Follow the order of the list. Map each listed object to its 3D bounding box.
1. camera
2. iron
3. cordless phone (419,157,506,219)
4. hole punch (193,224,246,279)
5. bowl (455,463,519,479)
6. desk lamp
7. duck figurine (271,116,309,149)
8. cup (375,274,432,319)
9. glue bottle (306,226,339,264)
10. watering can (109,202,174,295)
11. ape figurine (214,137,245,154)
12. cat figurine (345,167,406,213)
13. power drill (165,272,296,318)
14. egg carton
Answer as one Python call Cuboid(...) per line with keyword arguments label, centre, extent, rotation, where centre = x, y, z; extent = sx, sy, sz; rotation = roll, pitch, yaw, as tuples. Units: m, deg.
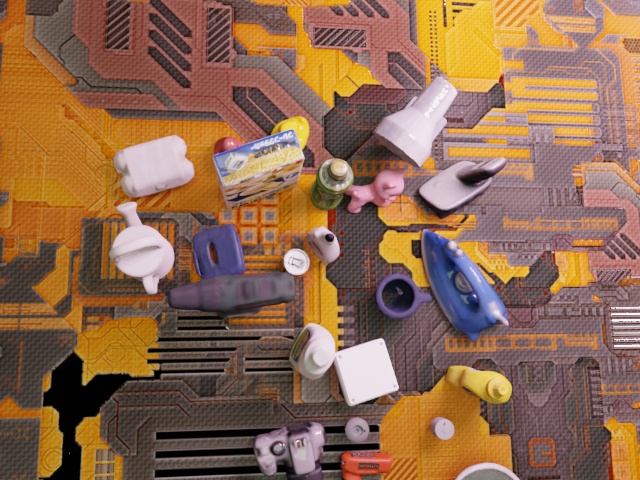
Cuboid(label="camera", centre=(-0.050, 0.436, 1.109), extent=(0.143, 0.100, 0.137), rotation=(-11, 83, -8))
Cuboid(label="iron", centre=(0.298, 0.079, 1.187), extent=(0.119, 0.141, 0.258), rotation=(-31, 86, -10))
Cuboid(label="cordless phone", centre=(0.299, -0.122, 1.196), extent=(0.148, 0.185, 0.094), rotation=(-35, 86, -11))
Cuboid(label="hole punch", centre=(-0.206, 0.031, 1.158), extent=(0.101, 0.091, 0.109), rotation=(-13, 83, -9))
Cuboid(label="bowl", centre=(0.327, 0.530, 1.154), extent=(0.167, 0.074, 0.167), rotation=(1, 81, -7))
Cuboid(label="desk lamp", centre=(0.197, -0.238, 1.187), extent=(0.118, 0.213, 0.203), rotation=(37, 79, 0))
Cuboid(label="duck figurine", centre=(-0.064, -0.227, 1.218), extent=(0.077, 0.086, 0.105), rotation=(42, 79, 1))
Cuboid(label="cup", centre=(0.165, 0.119, 1.188), extent=(0.118, 0.095, 0.092), rotation=(3, 81, -6))
Cuboid(label="glue bottle", centre=(0.011, 0.004, 1.147), extent=(0.037, 0.173, 0.078), rotation=(-40, 87, -11))
Cuboid(label="watering can", centre=(-0.346, 0.016, 1.090), extent=(0.101, 0.194, 0.173), rotation=(-39, 87, -11))
Cuboid(label="ape figurine", centre=(-0.189, -0.186, 1.193), extent=(0.078, 0.092, 0.076), rotation=(-18, 84, -9))
Cuboid(label="cat figurine", centre=(0.121, -0.108, 1.206), extent=(0.128, 0.117, 0.067), rotation=(-15, 83, -9))
Cuboid(label="power drill", centre=(-0.164, 0.106, 1.092), extent=(0.230, 0.208, 0.075), rotation=(-7, 82, -8))
Cuboid(label="egg carton", centre=(-0.341, -0.150, 1.181), extent=(0.150, 0.069, 0.107), rotation=(-19, 84, -9))
